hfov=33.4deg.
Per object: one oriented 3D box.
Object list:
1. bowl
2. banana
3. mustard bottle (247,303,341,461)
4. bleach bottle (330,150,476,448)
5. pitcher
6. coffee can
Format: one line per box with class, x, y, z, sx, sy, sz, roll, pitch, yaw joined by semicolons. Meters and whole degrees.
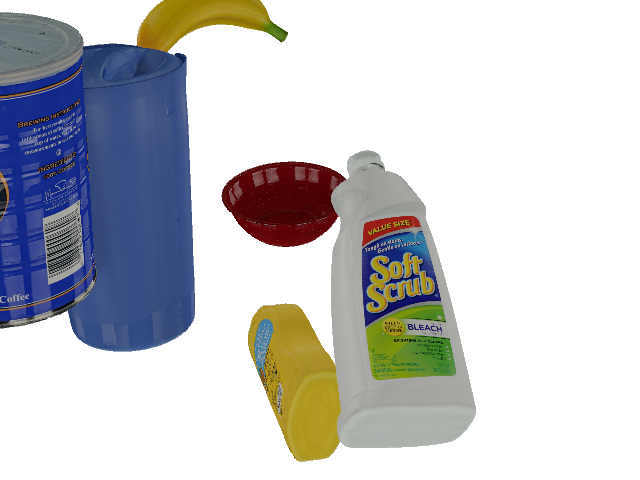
bowl;-0.042;-0.038;1.335;0.162;0.055;0.162;-1;32;1
banana;-0.111;-0.210;1.011;0.070;0.037;0.197;46;39;19
mustard bottle;-0.029;0.115;1.005;0.058;0.096;0.192;-5;27;-17
bleach bottle;0.047;0.034;0.833;0.102;0.251;0.068;1;-36;-15
pitcher;-0.174;-0.031;0.876;0.149;0.243;0.145;-6;24;-8
coffee can;-0.174;-0.039;0.568;0.103;0.140;0.103;2;28;-1
